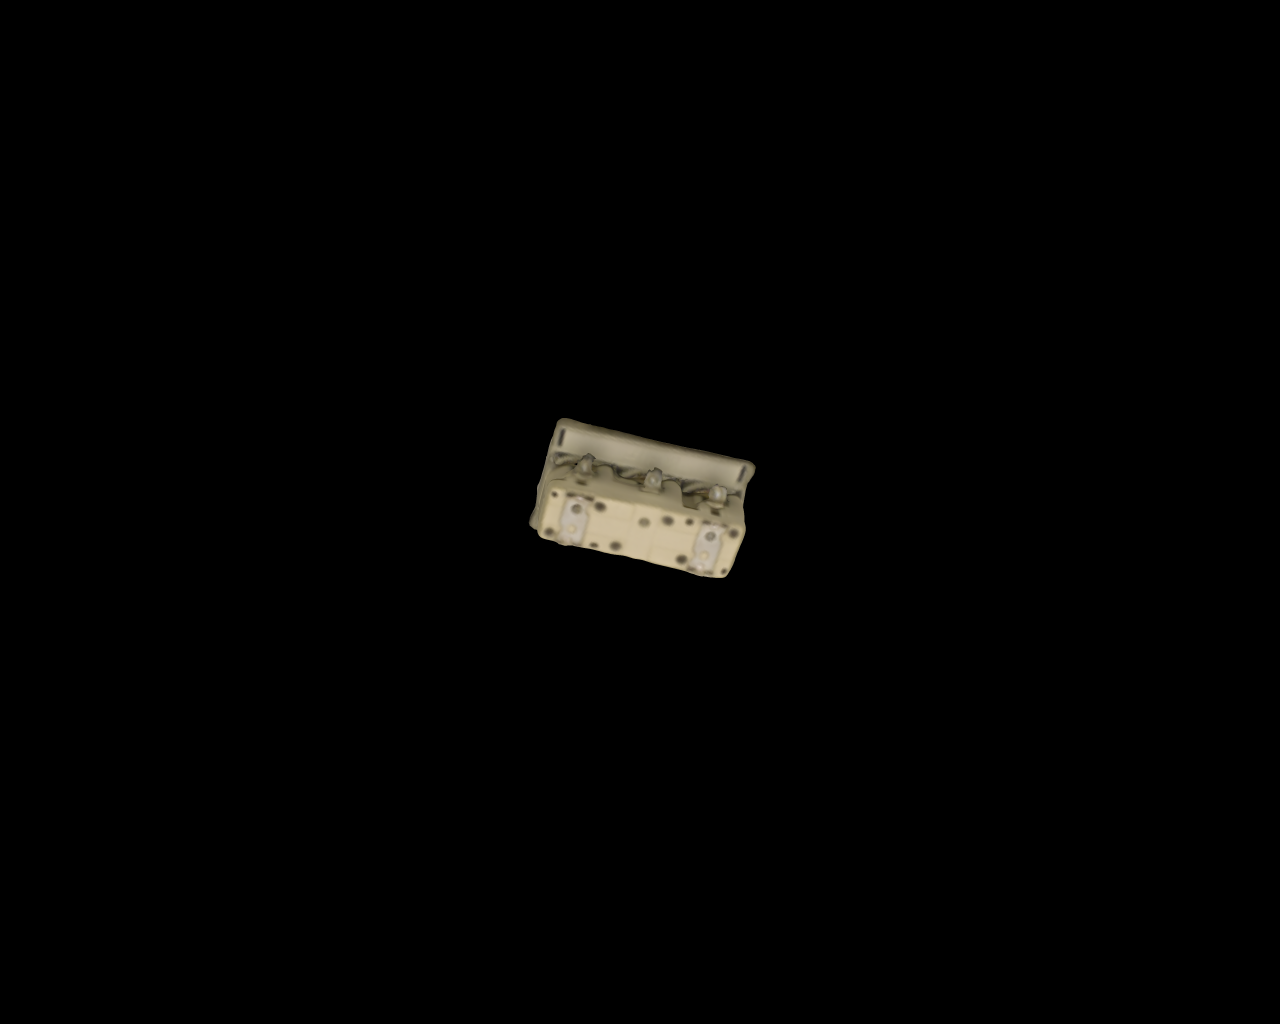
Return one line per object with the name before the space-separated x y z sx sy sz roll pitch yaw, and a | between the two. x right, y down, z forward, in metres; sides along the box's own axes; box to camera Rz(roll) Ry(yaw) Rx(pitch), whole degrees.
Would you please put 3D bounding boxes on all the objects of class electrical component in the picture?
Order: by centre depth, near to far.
electrical component | 0.001 -0.003 0.650 0.121 0.078 0.063 14 33 -9
